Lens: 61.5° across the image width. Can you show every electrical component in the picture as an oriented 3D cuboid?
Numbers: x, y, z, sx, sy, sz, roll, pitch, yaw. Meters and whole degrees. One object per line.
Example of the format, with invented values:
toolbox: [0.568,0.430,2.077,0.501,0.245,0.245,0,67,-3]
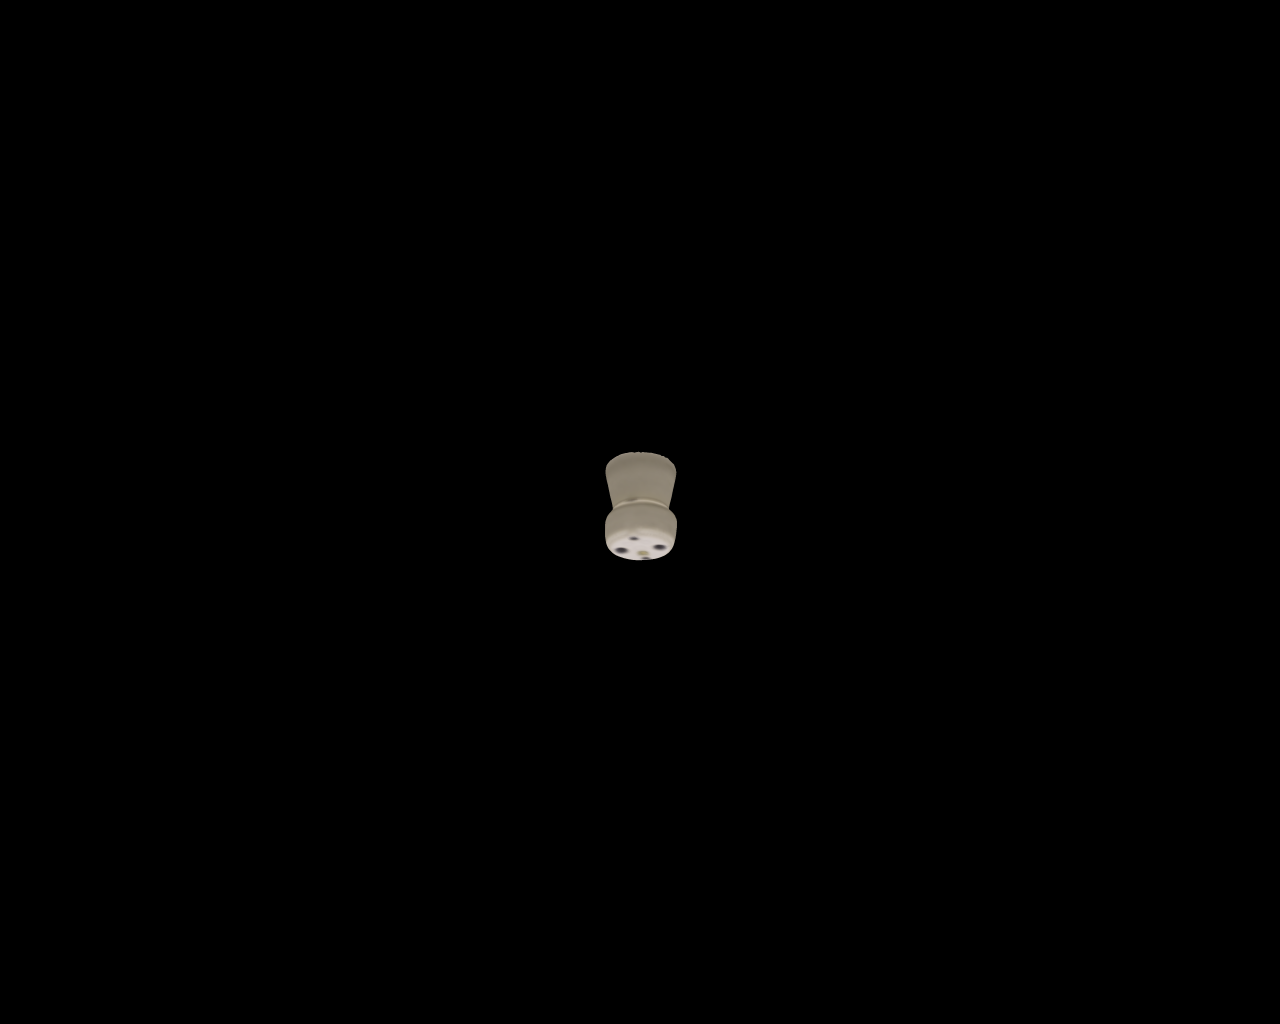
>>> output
electrical component: [0.001,-0.003,0.650,0.045,0.055,0.044,0,-27,0]
